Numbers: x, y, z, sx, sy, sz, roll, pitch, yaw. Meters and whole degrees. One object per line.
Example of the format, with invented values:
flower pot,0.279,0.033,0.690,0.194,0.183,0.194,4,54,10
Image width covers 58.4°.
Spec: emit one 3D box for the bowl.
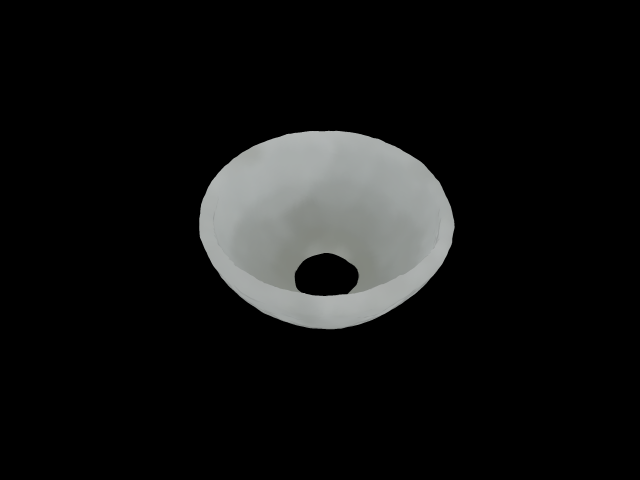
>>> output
bowl,0.004,0.001,0.400,0.167,0.075,0.167,0,47,0
